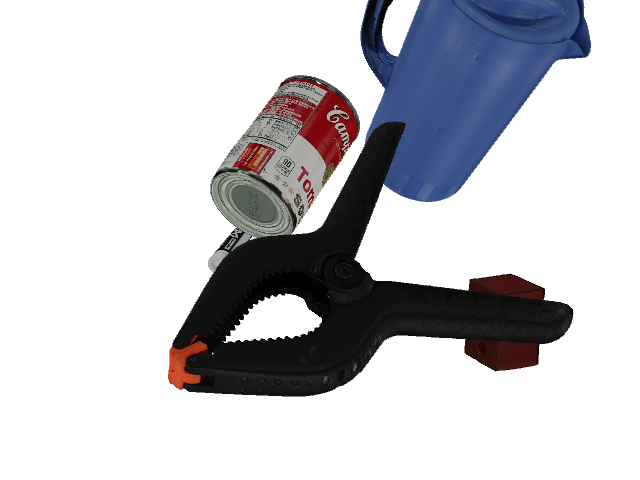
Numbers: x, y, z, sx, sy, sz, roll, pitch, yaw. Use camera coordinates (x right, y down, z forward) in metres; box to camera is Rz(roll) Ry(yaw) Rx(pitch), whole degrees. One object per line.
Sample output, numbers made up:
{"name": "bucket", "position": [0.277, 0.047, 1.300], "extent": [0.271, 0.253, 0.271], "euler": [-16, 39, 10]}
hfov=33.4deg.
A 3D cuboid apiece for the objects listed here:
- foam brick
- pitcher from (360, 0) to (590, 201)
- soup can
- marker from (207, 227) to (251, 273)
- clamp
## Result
{"name": "foam brick", "position": [0.172, 0.076, 1.003], "extent": [0.051, 0.078, 0.053], "euler": [-7, 18, -28]}
{"name": "pitcher", "position": [0.116, -0.151, 0.965], "extent": [0.144, 0.149, 0.243], "euler": [-7, -31, -24]}
{"name": "soup can", "position": [-0.024, -0.058, 0.748], "extent": [0.068, 0.102, 0.068], "euler": [22, -34, 16]}
{"name": "marker", "position": [-0.077, -0.004, 1.026], "extent": [0.020, 0.020, 0.121], "euler": [0, 26, 19]}
{"name": "clamp", "position": [0.009, 0.017, 0.571], "extent": [0.209, 0.165, 0.036], "euler": [-19, -32, -22]}
